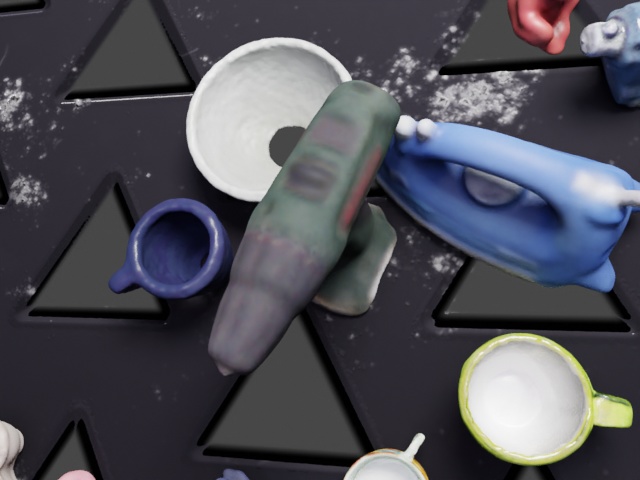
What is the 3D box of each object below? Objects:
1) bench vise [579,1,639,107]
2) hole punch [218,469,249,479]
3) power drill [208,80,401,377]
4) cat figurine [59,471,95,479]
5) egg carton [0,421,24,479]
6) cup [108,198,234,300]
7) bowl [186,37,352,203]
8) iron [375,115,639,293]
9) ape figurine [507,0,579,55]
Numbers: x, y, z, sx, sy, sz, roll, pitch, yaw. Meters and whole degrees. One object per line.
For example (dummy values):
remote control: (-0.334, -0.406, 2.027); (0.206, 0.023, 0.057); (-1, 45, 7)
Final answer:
bench vise: (0.319, -0.180, 0.428); (0.207, 0.220, 0.121); (-30, 72, 4)
hole punch: (-0.086, 0.263, 0.478); (0.101, 0.091, 0.108); (-40, 72, 1)
power drill: (0.004, 0.002, 0.459); (0.075, 0.209, 0.230); (20, 82, 16)
cat figurine: (-0.225, 0.270, 0.492); (0.127, 0.118, 0.067); (43, 89, 18)
egg carton: (-0.366, 0.233, 0.557); (0.150, 0.069, 0.107); (-10, 75, 10)
cup: (-0.130, 0.023, 0.542); (0.117, 0.095, 0.091); (-31, 72, 4)
bowl: (-0.041, -0.107, 0.565); (0.167, 0.075, 0.167); (-3, 76, 12)
iron: (0.139, -0.055, 0.478); (0.257, 0.141, 0.119); (23, 83, 16)
ape figurine: (0.213, -0.229, 0.530); (0.078, 0.092, 0.076); (-38, 72, 1)
